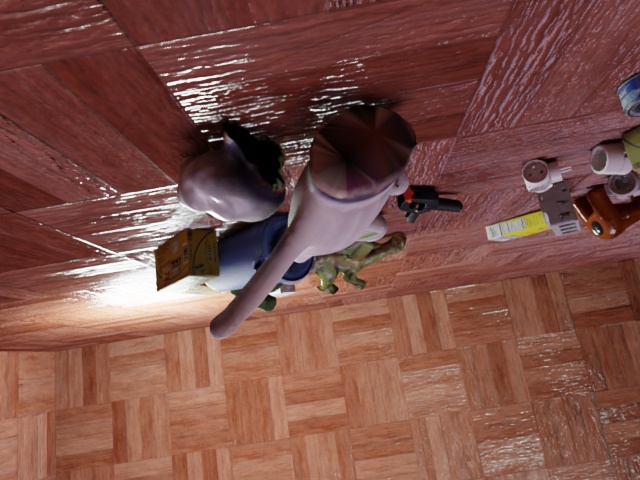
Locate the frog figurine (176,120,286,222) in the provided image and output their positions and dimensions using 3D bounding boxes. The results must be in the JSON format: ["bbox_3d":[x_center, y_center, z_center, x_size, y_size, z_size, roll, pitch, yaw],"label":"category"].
[{"bbox_3d":[-0.125,-0.063,0.647,0.157,0.123,0.139,-30,176,29],"label":"frog figurine"}]

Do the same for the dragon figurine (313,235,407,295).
[{"bbox_3d":[0.037,0.036,1.295,0.411,0.124,0.237,-5,149,-25],"label":"dragon figurine"}]

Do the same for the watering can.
[{"bbox_3d":[0.002,-0.032,0.626,0.354,0.104,0.219,-46,170,-32],"label":"watering can"}]
